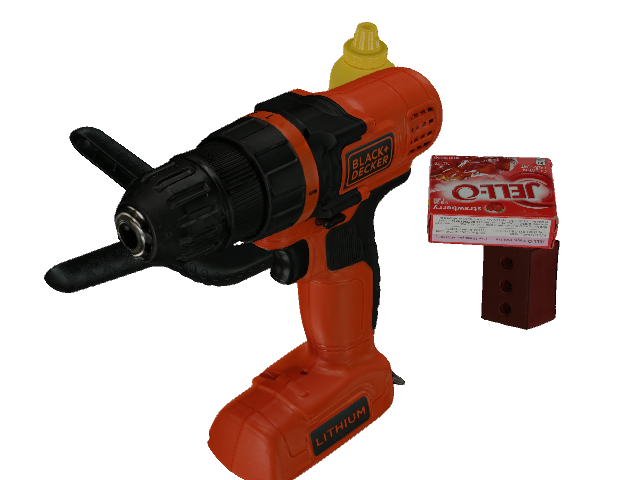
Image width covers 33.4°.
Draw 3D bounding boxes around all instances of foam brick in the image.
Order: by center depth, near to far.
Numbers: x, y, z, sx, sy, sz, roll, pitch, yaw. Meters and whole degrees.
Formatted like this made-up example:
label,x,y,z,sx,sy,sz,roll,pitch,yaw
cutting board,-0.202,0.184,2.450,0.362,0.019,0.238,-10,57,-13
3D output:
label,x,y,z,sx,sy,sz,roll,pitch,yaw
foam brick,0.185,0.037,0.990,0.053,0.078,0.051,12,20,41

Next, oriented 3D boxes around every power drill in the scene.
label,x,y,z,sx,sy,sz,roll,pitch,yaw
power drill,-0.015,0.023,0.501,0.057,0.188,0.184,29,40,34

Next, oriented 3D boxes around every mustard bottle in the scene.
label,x,y,z,sx,sy,sz,roll,pitch,yaw
mustard bottle,0.039,-0.119,1.024,0.058,0.192,0.096,21,42,22

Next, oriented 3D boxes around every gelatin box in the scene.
label,x,y,z,sx,sy,sz,roll,pitch,yaw
gelatin box,0.121,-0.029,0.757,0.089,0.030,0.073,2,38,6

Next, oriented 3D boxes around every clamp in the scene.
label,x,y,z,sx,sy,sz,roll,pitch,yaw
clamp,-0.100,-0.020,0.727,0.171,0.120,0.039,2,-19,-18
